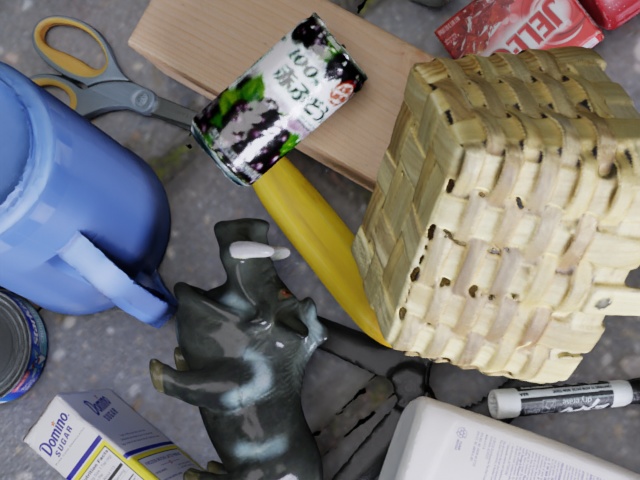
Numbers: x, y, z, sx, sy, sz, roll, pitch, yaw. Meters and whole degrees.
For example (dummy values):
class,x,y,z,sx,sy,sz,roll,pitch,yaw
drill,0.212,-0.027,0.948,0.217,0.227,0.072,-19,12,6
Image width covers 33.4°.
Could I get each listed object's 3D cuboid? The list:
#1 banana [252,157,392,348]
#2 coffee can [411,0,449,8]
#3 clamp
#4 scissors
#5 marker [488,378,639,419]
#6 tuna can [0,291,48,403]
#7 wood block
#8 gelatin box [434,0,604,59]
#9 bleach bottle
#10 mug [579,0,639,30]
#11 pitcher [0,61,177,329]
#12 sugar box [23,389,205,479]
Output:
class,x,y,z,sx,sy,sz,roll,pitch,yaw
banana,0.000,0.001,0.719,0.037,0.069,0.198,-43,68,10
coffee can,0.080,-0.244,0.720,0.103,0.102,0.140,33,90,13
clamp,0.058,0.111,0.717,0.210,0.036,0.164,-7,82,10
scissors,-0.147,-0.091,0.790,0.202,0.016,0.096,39,90,14
marker,0.168,0.101,0.685,0.121,0.020,0.020,-3,82,-12
tuna can,-0.244,0.078,0.781,0.086,0.033,0.086,-1,83,11
wood block,-0.013,-0.114,0.730,0.206,0.090,0.091,30,90,12
gelatin box,0.135,-0.140,0.724,0.089,0.030,0.073,-38,79,20
bleach bottle,0.160,0.184,0.656,0.251,0.068,0.102,21,74,-2
mug,0.196,-0.201,0.706,0.081,0.093,0.117,-35,48,10
pitcher,-0.176,-0.022,0.673,0.149,0.243,0.145,0,81,4
sugar box,-0.106,0.171,0.714,0.176,0.093,0.048,35,92,13
